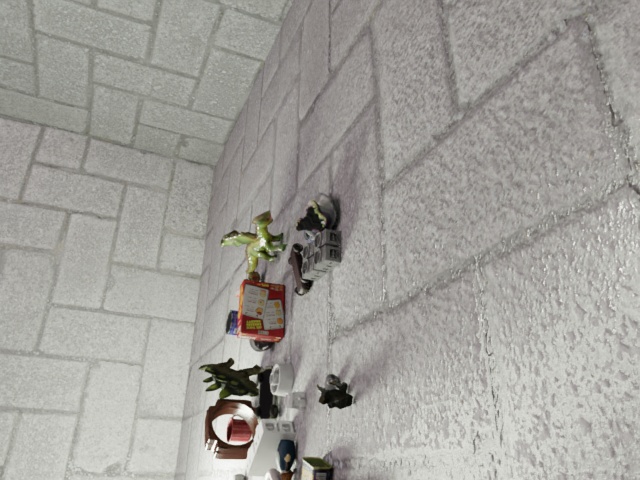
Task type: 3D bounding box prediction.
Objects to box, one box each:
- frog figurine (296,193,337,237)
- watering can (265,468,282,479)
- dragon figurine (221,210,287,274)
[{"bbox_3d":[0.005,-0.084,1.672,0.162,0.123,0.135,-40,-36,-62],"label":"frog figurine"},{"bbox_3d":[-0.114,0.831,1.442,0.224,0.104,0.347,-174,83,-69],"label":"watering can"},{"bbox_3d":[-0.289,0.017,2.103,0.403,0.241,0.125,-44,39,36],"label":"dragon figurine"}]
